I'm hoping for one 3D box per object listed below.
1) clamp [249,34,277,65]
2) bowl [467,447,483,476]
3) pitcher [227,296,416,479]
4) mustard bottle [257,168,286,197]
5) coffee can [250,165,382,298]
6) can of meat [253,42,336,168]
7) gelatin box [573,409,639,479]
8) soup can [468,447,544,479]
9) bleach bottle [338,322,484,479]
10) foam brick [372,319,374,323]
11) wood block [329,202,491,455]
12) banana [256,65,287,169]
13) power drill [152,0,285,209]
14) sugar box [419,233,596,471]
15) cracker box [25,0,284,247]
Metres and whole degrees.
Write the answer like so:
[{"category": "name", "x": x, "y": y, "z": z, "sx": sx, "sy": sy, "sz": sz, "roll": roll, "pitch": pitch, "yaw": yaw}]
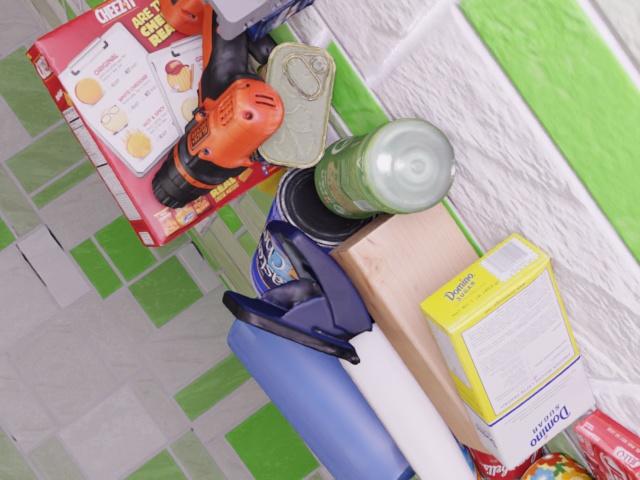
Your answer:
[{"category": "clamp", "x": -0.119, "y": -0.248, "z": 1.046, "sx": 0.210, "sy": 0.036, "sz": 0.165, "roll": 55, "pitch": 168, "yaw": -7}, {"category": "bowl", "x": 0.163, "y": 0.216, "z": 1.217, "sx": 0.162, "sy": 0.055, "sz": 0.162, "roll": 52, "pitch": 169, "yaw": 14}, {"category": "pitcher", "x": 0.013, "y": 0.164, "z": 1.139, "sx": 0.243, "sy": 0.149, "sz": 0.144, "roll": 46, "pitch": -163, "yaw": 14}, {"category": "mustard bottle", "x": -0.071, "y": -0.113, "z": 1.180, "sx": 0.191, "sy": 0.058, "sz": 0.096, "roll": 55, "pitch": -167, "yaw": -8}, {"category": "coffee can", "x": -0.007, "y": 0.001, "z": 1.052, "sx": 0.103, "sy": 0.102, "sz": 0.140, "roll": 51, "pitch": 149, "yaw": 18}, {"category": "can of meat", "x": -0.026, "y": -0.112, "z": 0.918, "sx": 0.084, "sy": 0.057, "sz": 0.102, "roll": -170, "pitch": 88, "yaw": -80}, {"category": "gelatin box", "x": 0.243, "y": 0.184, "z": 0.838, "sx": 0.073, "sy": 0.030, "sz": 0.089, "roll": 38, "pitch": 161, "yaw": 54}, {"category": "soup can", "x": 0.169, "y": 0.179, "z": 1.042, "sx": 0.102, "sy": 0.068, "sz": 0.069, "roll": 60, "pitch": 168, "yaw": -28}, {"category": "bleach bottle", "x": 0.106, "y": 0.194, "z": 0.989, "sx": 0.251, "sy": 0.068, "sz": 0.102, "roll": 59, "pitch": -176, "yaw": 11}, {"category": "foam brick", "x": 0.053, "y": 0.040, "z": 1.162, "sx": 0.053, "sy": 0.051, "sz": 0.078, "roll": 45, "pitch": 166, "yaw": 46}, {"category": "wood block", "x": 0.107, "y": 0.069, "z": 0.908, "sx": 0.206, "sy": 0.090, "sz": 0.090, "roll": 55, "pitch": 170, "yaw": -4}, {"category": "banana", "x": -0.019, "y": -0.087, "z": 1.113, "sx": 0.198, "sy": 0.037, "sz": 0.070, "roll": 54, "pitch": 170, "yaw": -1}, {"category": "power drill", "x": -0.096, "y": -0.135, "z": 0.907, "sx": 0.185, "sy": 0.057, "sz": 0.187, "roll": -32, "pitch": 59, "yaw": 49}, {"category": "sugar box", "x": 0.144, "y": 0.087, "z": 0.798, "sx": 0.048, "sy": 0.093, "sz": 0.176, "roll": 45, "pitch": 165, "yaw": 46}, {"category": "cracker box", "x": -0.146, "y": -0.124, "z": 0.997, "sx": 0.213, "sy": 0.164, "sz": 0.072, "roll": 60, "pitch": 158, "yaw": -12}]
